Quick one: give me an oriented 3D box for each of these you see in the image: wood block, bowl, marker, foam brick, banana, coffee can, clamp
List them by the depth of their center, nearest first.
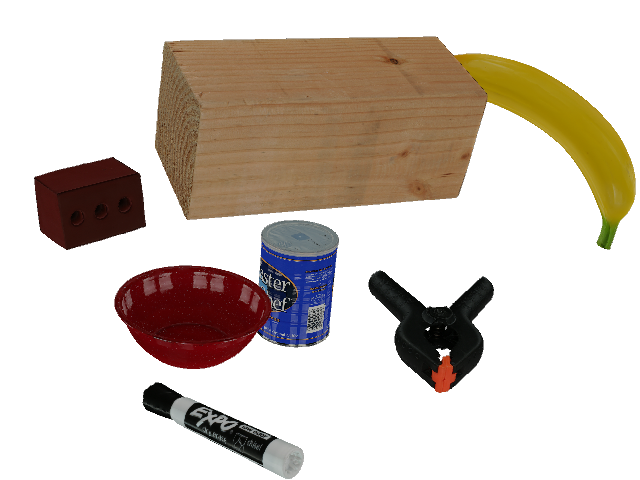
[{"bbox_3d":[-0.061,0.109,0.627,0.121,0.020,0.020,17,10,37],"label":"marker"},{"bbox_3d":[-0.002,-0.083,0.745,0.205,0.090,0.091,-5,40,-22],"label":"wood block"},{"bbox_3d":[0.175,-0.083,0.808,0.070,0.198,0.037,-44,0,9],"label":"banana"},{"bbox_3d":[-0.198,-0.033,0.917,0.078,0.053,0.051,-19,31,-31],"label":"foam brick"},{"bbox_3d":[0.116,0.077,0.979,0.120,0.039,0.171,-6,32,-5],"label":"clamp"},{"bbox_3d":[-0.133,0.086,1.112,0.162,0.055,0.162,5,26,-3],"label":"bowl"},{"bbox_3d":[-0.032,0.057,1.425,0.103,0.140,0.103,4,24,-2],"label":"coffee can"}]
